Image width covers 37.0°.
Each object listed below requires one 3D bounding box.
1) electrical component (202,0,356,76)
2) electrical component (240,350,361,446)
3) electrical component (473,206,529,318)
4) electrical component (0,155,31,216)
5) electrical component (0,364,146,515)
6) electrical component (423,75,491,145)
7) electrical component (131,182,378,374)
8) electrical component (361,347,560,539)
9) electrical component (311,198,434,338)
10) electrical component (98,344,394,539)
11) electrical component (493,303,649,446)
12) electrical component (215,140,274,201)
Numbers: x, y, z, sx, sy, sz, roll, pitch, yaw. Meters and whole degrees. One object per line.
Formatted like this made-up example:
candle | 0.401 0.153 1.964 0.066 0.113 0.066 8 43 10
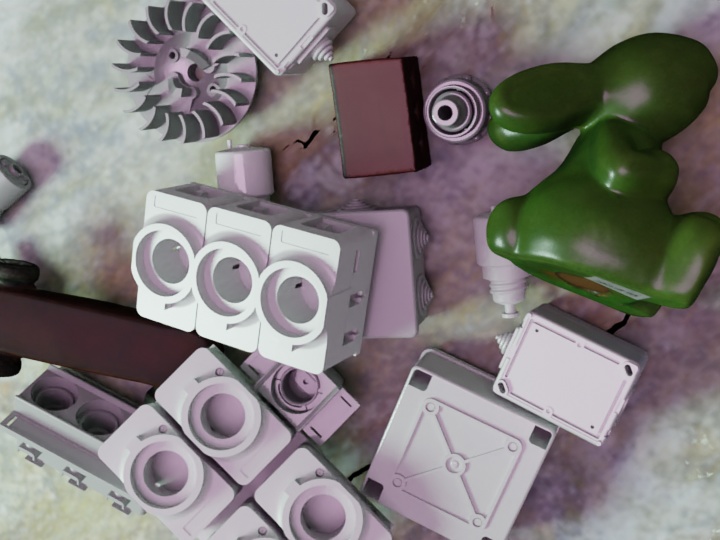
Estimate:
electrical component | -0.050 -0.176 0.731 0.096 0.061 0.061 46 109 4
electrical component | -0.041 0.082 0.775 0.081 0.064 0.042 45 93 4
electrical component | 0.099 -0.007 0.731 0.040 0.040 0.078 -3 99 17
electrical component | -0.288 -0.058 0.833 0.065 0.044 0.044 -38 88 14
electrical component | -0.204 0.133 0.831 0.121 0.078 0.063 26 128 10
electrical component | 0.062 -0.105 0.711 0.048 0.062 0.048 3 101 16
electrical component | -0.073 0.003 0.721 0.150 0.062 0.089 16 108 24
electrical component | 0.071 0.127 0.755 0.109 0.056 0.108 25 106 10
electrical component | 0.000 0.000 0.756 0.100 0.048 0.099 -2 100 16
electrical component | -0.078 0.154 0.750 0.186 0.060 0.105 45 87 3
electrical component | 0.137 0.065 0.726 0.096 0.061 0.061 27 105 17
electrical component | -0.082 -0.055 0.774 0.040 0.040 0.078 -1 100 16
